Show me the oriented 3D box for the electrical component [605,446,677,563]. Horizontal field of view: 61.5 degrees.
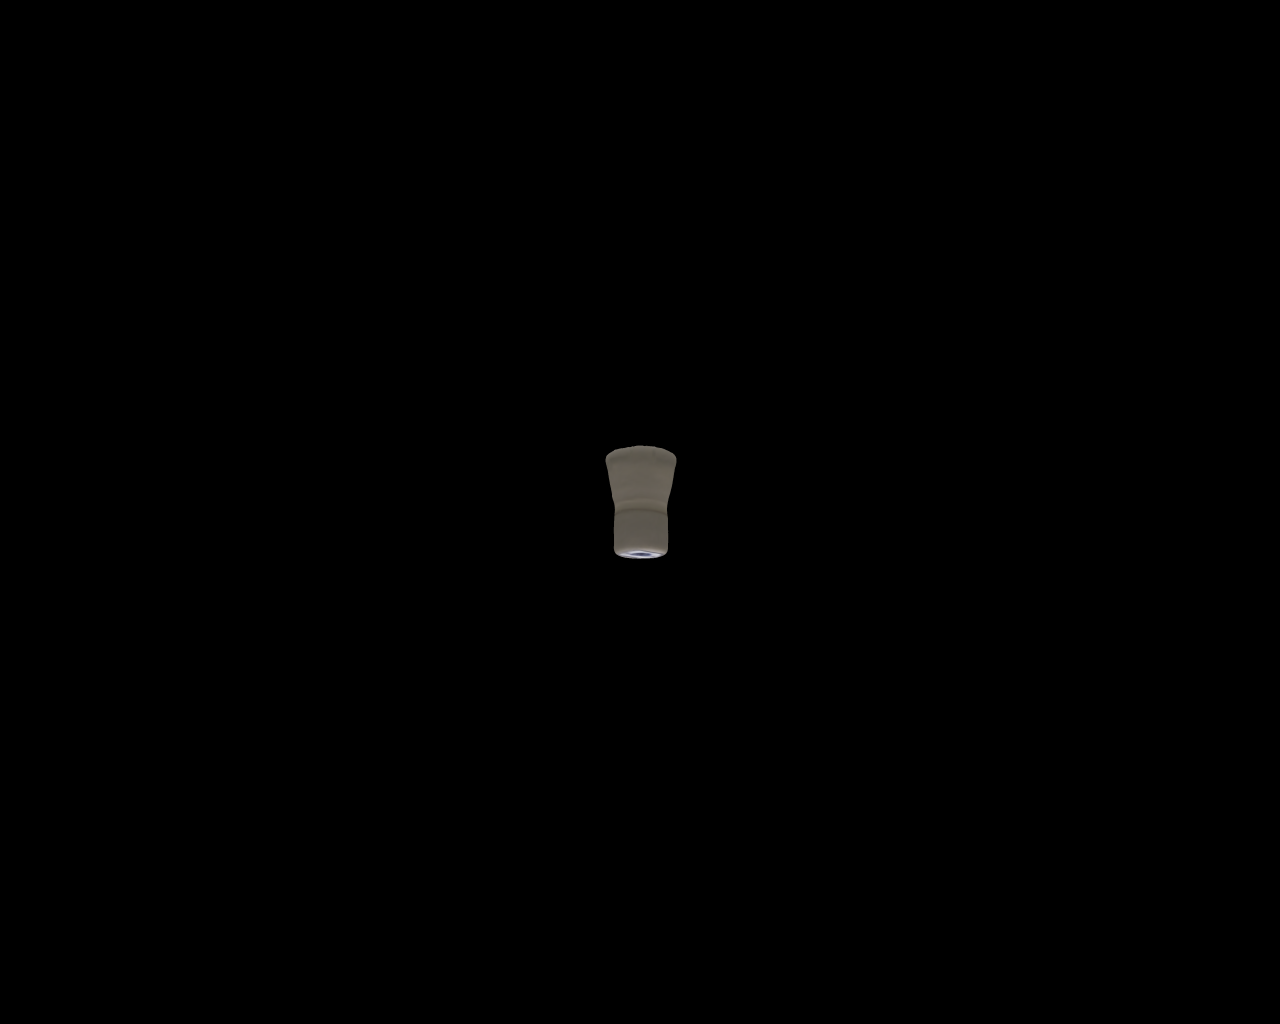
[{"bbox_3d":[0.001,-0.003,0.650,0.044,0.065,0.044,0,-14,0],"label":"electrical component"}]
